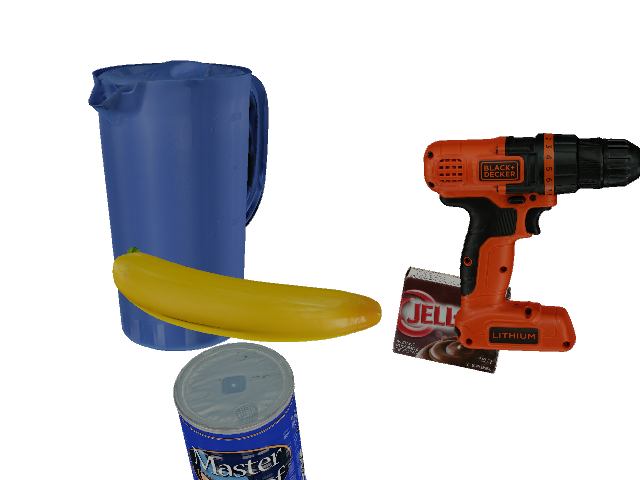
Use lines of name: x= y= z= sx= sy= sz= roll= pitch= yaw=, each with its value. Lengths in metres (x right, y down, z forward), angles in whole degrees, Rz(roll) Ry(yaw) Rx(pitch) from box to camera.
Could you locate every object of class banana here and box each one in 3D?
banana: x=-0.062 y=0.033 z=0.681 sx=0.198 sy=0.037 sz=0.069 roll=13 pitch=33 yaw=24

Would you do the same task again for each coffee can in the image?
coffee can: x=-0.068 y=0.175 z=0.941 sx=0.103 sy=0.140 sz=0.103 roll=-4 pitch=38 yaw=3

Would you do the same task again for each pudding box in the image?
pudding box: x=0.139 y=0.084 z=1.132 sx=0.113 sy=0.090 sz=0.039 roll=10 pitch=23 yaw=8

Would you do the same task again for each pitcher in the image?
pitcher: x=-0.117 y=-0.035 z=0.936 sx=0.149 sy=0.243 sz=0.145 roll=-1 pitch=16 yaw=-5

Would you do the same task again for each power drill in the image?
power drill: x=0.184 y=0.000 z=0.924 sx=0.184 sy=0.188 sz=0.057 roll=1 pitch=13 yaw=14
